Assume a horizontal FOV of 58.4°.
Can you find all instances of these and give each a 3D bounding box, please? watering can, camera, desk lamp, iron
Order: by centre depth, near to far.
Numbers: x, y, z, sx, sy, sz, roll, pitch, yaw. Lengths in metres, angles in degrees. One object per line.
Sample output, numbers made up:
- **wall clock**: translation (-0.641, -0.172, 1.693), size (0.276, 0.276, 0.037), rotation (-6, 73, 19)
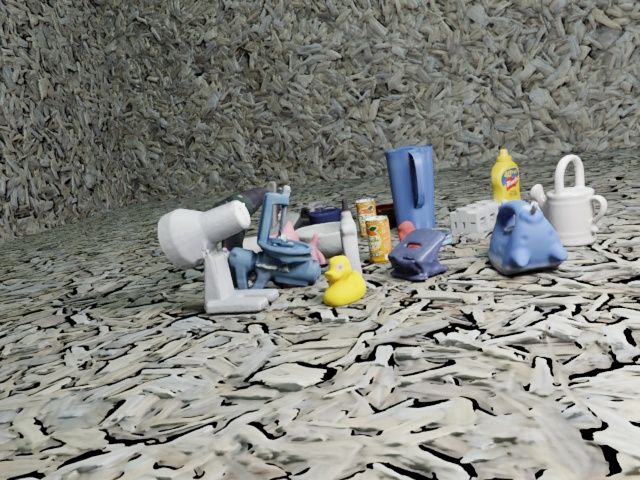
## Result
- **desk lamp**: translation (-0.203, 0.032, 1.140), size (0.202, 0.214, 0.118), rotation (-5, 12, 17)
- **iron**: translation (0.396, -0.020, 1.162), size (0.118, 0.141, 0.258), rotation (-9, 11, -2)
- **watering can**: translation (0.545, -0.090, 1.269), size (0.172, 0.194, 0.101), rotation (0, 14, 36)
- **camera**: translation (0.015, -0.076, 1.818), size (0.142, 0.101, 0.137), rotation (3, 16, 44)

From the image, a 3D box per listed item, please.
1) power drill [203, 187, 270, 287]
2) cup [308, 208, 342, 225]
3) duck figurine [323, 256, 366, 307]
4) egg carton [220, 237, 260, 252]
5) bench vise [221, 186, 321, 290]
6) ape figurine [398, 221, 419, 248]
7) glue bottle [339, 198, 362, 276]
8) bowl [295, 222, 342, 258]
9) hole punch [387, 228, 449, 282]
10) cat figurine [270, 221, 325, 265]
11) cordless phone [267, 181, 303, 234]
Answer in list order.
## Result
- **power drill**: translation (-0.189, -0.006, 1.335), size (0.075, 0.208, 0.230), rotation (1, 15, 39)
- **cup**: translation (0.027, -0.040, 1.647), size (0.118, 0.095, 0.091), rotation (-15, 13, -32)
- **duck figurine**: translation (0.043, 0.071, 1.097), size (0.077, 0.086, 0.105), rotation (0, 14, 36)
- **egg carton**: translation (-0.188, 0.035, 1.488), size (0.150, 0.069, 0.107), rotation (-9, 11, -7)
- **bench vise**: translation (-0.112, 0.003, 1.206), size (0.208, 0.220, 0.121), rotation (-11, 12, -16)
- **ape figurine**: translation (0.202, 0.002, 1.317), size (0.076, 0.092, 0.078), rotation (-2, 13, 29)
- **glue bottle**: translation (0.063, -0.004, 1.236), size (0.037, 0.173, 0.078), rotation (-8, 11, -1)
- **bowl**: translation (0.014, 0.005, 1.480), size (0.167, 0.075, 0.167), rotation (-8, 11, 2)
- **hole punch**: translation (0.201, 0.029, 1.184), size (0.101, 0.091, 0.108), rotation (-16, 13, -33)
- **cat figurine**: translation (-0.059, 0.013, 1.382), size (0.127, 0.118, 0.067), rotation (-4, 12, 19)
- **cordless phone**: translation (-0.121, -0.086, 1.750), size (0.094, 0.185, 0.147), rotation (-16, 14, -36)
